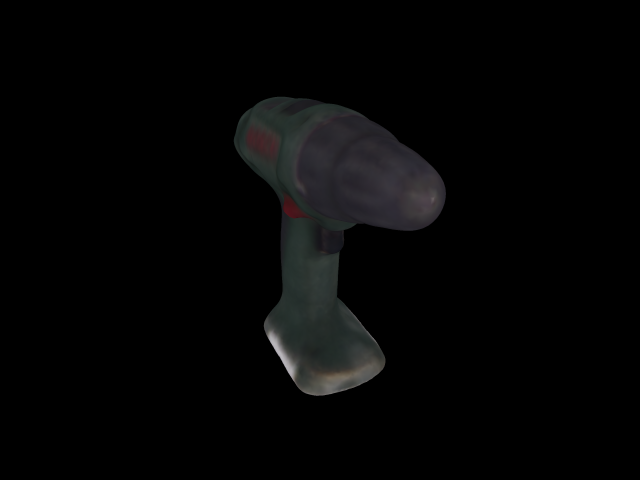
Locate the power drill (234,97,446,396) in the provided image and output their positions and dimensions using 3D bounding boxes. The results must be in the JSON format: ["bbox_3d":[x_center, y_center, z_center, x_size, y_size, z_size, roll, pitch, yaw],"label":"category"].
[{"bbox_3d":[0.004,0.001,0.400,0.076,0.208,0.228,-16,37,-22],"label":"power drill"}]
